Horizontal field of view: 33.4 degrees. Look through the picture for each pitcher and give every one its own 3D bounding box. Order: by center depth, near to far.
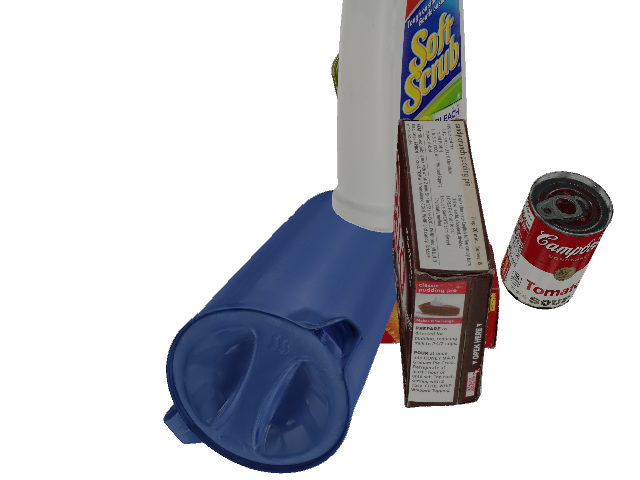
[{"bbox_3d":[-0.017,0.059,0.818,0.149,0.145,0.242,11,28,14],"label":"pitcher"}]

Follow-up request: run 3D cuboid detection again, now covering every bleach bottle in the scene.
[{"bbox_3d":[0.051,-0.137,0.705,0.102,0.251,0.068,-28,36,-35],"label":"bleach bottle"}]

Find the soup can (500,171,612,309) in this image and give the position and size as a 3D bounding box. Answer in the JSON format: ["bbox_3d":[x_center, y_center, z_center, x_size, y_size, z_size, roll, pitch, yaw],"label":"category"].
[{"bbox_3d":[0.193,0.001,0.887,0.068,0.068,0.102,0,-40,-9],"label":"soup can"}]

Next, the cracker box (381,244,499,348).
[{"bbox_3d":[0.072,0.052,1.104,0.214,0.072,0.164,3,16,6],"label":"cracker box"}]

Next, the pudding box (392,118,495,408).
[{"bbox_3d":[0.055,0.009,0.511,0.039,0.090,0.113,-3,42,-1],"label":"pudding box"}]

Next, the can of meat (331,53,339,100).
[{"bbox_3d":[0.063,-0.125,0.982,0.057,0.102,0.084,-36,51,-18],"label":"can of meat"}]
